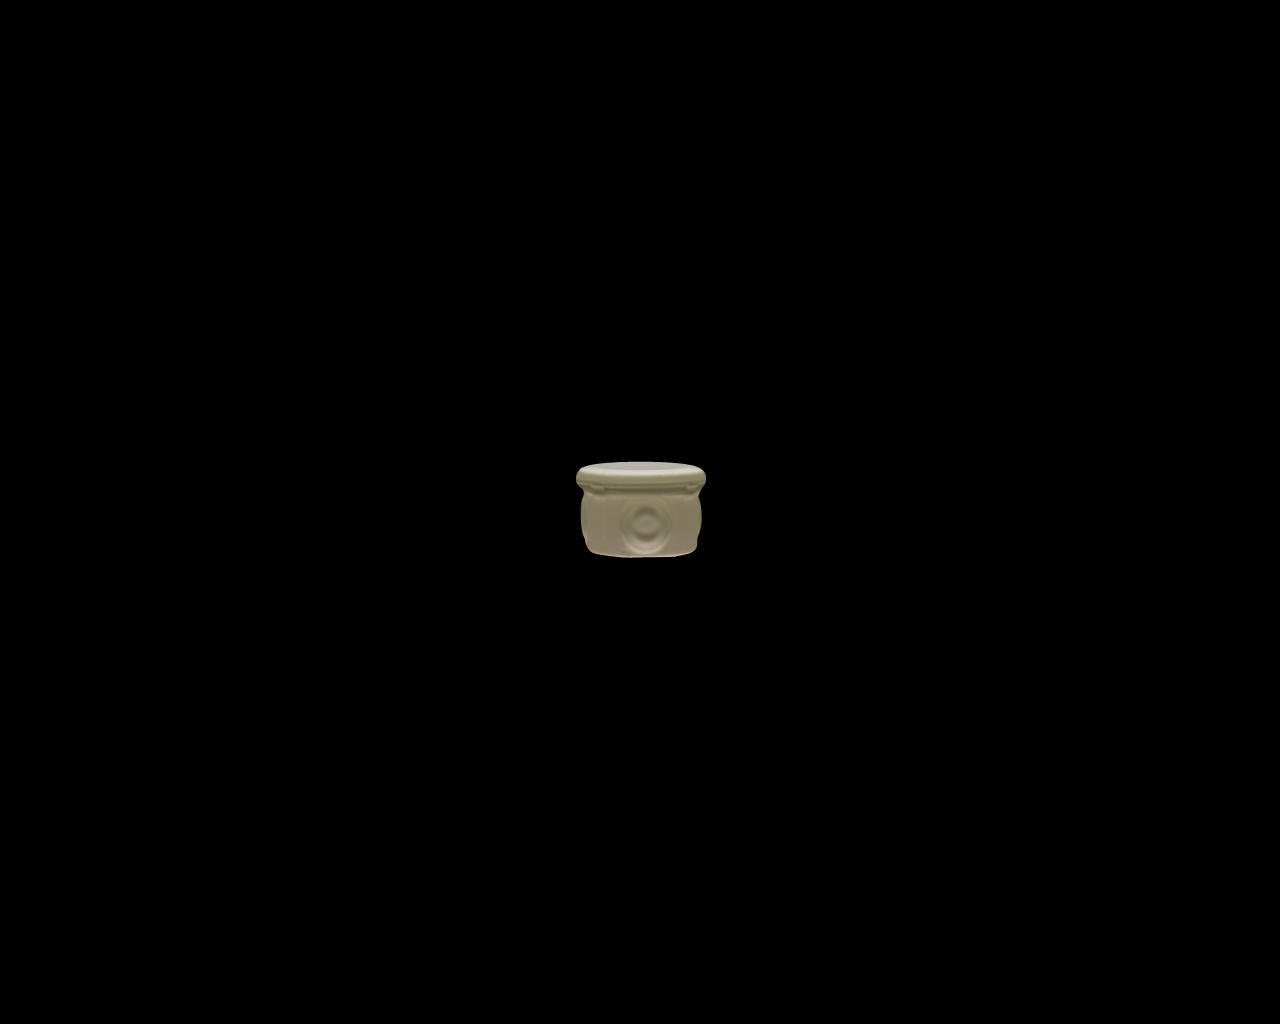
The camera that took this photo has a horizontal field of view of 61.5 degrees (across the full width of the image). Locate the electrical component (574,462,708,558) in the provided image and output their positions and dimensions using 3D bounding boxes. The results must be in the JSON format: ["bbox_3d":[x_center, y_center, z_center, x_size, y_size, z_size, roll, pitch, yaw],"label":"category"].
[{"bbox_3d":[0.001,-0.003,0.650,0.080,0.051,0.080,0,8,0],"label":"electrical component"}]
